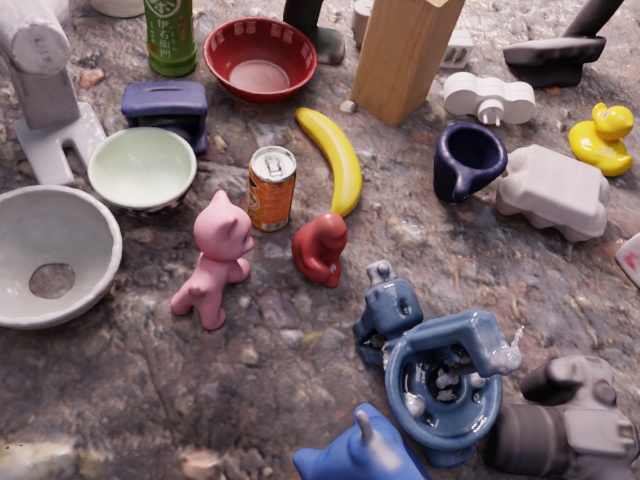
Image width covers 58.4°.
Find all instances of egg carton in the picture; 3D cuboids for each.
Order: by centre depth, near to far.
[{"bbox_3d":[0.314,-0.063,0.772,0.150,0.069,0.107,21,58,3],"label":"egg carton"}]

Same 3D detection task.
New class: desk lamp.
[{"bbox_3d":[-0.321,-0.199,0.658,0.118,0.213,0.203,-25,66,-22],"label":"desk lamp"}]

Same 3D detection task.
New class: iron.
[{"bbox_3d":[0.090,0.260,0.492,0.119,0.141,0.258,-31,68,-25],"label":"iron"}]

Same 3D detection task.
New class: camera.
[{"bbox_3d":[0.238,0.188,0.587,0.137,0.101,0.143,7,58,-6],"label":"camera"}]

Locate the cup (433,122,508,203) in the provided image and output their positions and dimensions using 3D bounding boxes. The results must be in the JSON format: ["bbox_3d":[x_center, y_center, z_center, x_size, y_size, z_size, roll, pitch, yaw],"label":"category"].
[{"bbox_3d":[0.182,-0.081,0.745,0.091,0.095,0.118,20,58,3],"label":"cup"}]

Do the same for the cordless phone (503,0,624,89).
[{"bbox_3d":[0.383,-0.331,0.880,0.148,0.185,0.094,-14,62,-17],"label":"cordless phone"}]

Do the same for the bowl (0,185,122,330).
[{"bbox_3d":[-0.291,0.028,0.607,0.167,0.075,0.167,5,58,-7],"label":"bowl"}]

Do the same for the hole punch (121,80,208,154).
[{"bbox_3d":[-0.200,-0.171,0.735,0.109,0.091,0.101,-6,60,-13],"label":"hole punch"}]

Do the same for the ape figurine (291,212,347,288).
[{"bbox_3d":[0.006,0.002,0.665,0.076,0.092,0.078,40,61,15],"label":"ape figurine"}]

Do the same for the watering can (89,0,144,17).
[{"bbox_3d":[-0.296,-0.436,0.820,0.101,0.194,0.173,7,58,-5],"label":"watering can"}]

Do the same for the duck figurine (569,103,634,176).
[{"bbox_3d":[0.425,-0.153,0.837,0.078,0.086,0.104,-18,64,-20],"label":"duck figurine"}]

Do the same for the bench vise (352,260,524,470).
[{"bbox_3d":[0.097,0.103,0.543,0.122,0.220,0.207,-36,70,-26],"label":"bench vise"}]

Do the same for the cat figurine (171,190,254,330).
[{"bbox_3d":[-0.113,0.016,0.620,0.067,0.118,0.128,20,58,3],"label":"cat figurine"}]

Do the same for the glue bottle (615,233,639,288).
[{"bbox_3d":[0.436,0.001,0.693,0.037,0.173,0.078,-26,66,-23],"label":"glue bottle"}]

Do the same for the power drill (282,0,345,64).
[{"bbox_3d":[0.007,-0.360,0.818,0.230,0.208,0.075,5,58,-6],"label":"power drill"}]
